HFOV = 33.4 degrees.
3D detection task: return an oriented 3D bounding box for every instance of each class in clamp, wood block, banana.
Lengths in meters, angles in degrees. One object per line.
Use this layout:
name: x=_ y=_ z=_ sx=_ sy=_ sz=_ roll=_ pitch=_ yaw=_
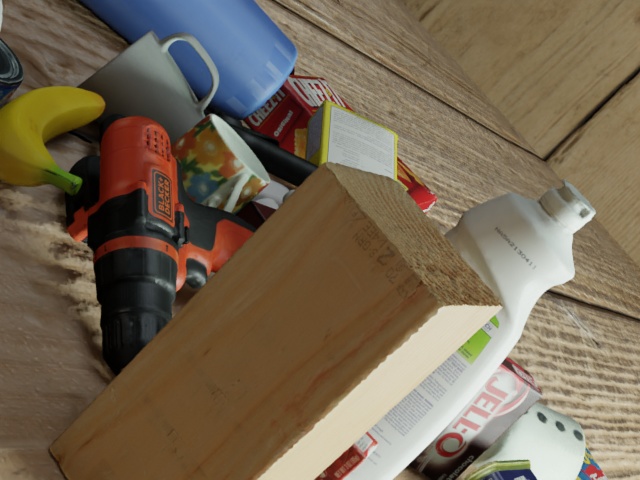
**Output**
clamp: x=-0.082 y=-0.093 z=0.974 sx=0.209 sy=0.036 sz=0.165 roll=21 pitch=7 yaw=-39
wood block: x=-0.023 y=0.067 z=0.529 sx=0.090 sy=0.206 sz=0.090 roll=51 pitch=19 yaw=19
banana: x=-0.191 y=-0.073 z=0.735 sx=0.069 sy=0.037 sz=0.198 roll=23 pitch=20 yaw=-15
clamp: x=-0.144 y=-0.040 z=0.774 sx=0.120 sy=0.039 sz=0.171 roll=47 pitch=14 yaw=5

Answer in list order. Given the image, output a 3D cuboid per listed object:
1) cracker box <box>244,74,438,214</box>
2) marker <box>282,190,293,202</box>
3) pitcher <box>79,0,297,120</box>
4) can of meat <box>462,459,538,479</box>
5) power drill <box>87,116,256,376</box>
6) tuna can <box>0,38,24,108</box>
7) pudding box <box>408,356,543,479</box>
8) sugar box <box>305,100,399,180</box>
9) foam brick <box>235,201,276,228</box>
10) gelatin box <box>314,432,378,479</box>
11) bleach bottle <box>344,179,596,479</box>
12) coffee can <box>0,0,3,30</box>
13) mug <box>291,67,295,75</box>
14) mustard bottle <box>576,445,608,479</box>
cracker box: x=0.027 y=-0.096 z=1.223 sx=0.214 sy=0.072 sz=0.164 roll=47 pitch=18 yaw=10
marker: x=-0.006 y=0.001 z=0.849 sx=0.020 sy=0.020 sz=0.121 roll=31 pitch=21 yaw=-36
pitcher: x=-0.142 y=-0.239 z=1.090 sx=0.242 sy=0.145 sz=0.149 roll=42 pitch=56 yaw=-20
can of meat: x=0.150 y=0.220 z=0.821 sx=0.101 sy=0.057 sz=0.084 roll=16 pitch=35 yaw=-57
power drill: x=-0.074 y=0.028 z=0.709 sx=0.187 sy=0.057 sz=0.184 roll=34 pitch=42 yaw=-47
tuna can: x=-0.250 y=-0.125 z=0.740 sx=0.086 sy=0.034 sz=0.086 roll=39 pitch=18 yaw=-16
pudding box: x=0.100 y=0.127 z=0.821 sx=0.090 sy=0.114 sz=0.039 roll=36 pitch=17 yaw=-27
sugar box: x=0.030 y=-0.052 z=1.066 sx=0.093 sy=0.048 sz=0.176 roll=23 pitch=48 yaw=-19
foam brick: x=-0.040 y=0.016 z=0.858 sx=0.078 sy=0.051 sz=0.052 roll=54 pitch=17 yaw=26
gelatin box: x=-0.024 y=0.119 z=0.605 sx=0.073 sy=0.089 sz=0.030 roll=47 pitch=20 yaw=7
bleach bottle: x=0.082 y=0.063 z=0.696 sx=0.102 sy=0.251 sz=0.068 roll=44 pitch=18 yaw=-2
coffee can: x=-0.269 y=-0.140 z=0.618 sx=0.103 sy=0.103 sz=0.140 roll=48 pitch=18 yaw=9
mug: x=-0.076 y=-0.205 z=1.220 sx=0.117 sy=0.082 sz=0.093 roll=30 pitch=23 yaw=-39
mustard bottle: x=0.244 y=0.238 z=0.985 sx=0.096 sy=0.058 sz=0.192 roll=24 pitch=26 yaw=-47
